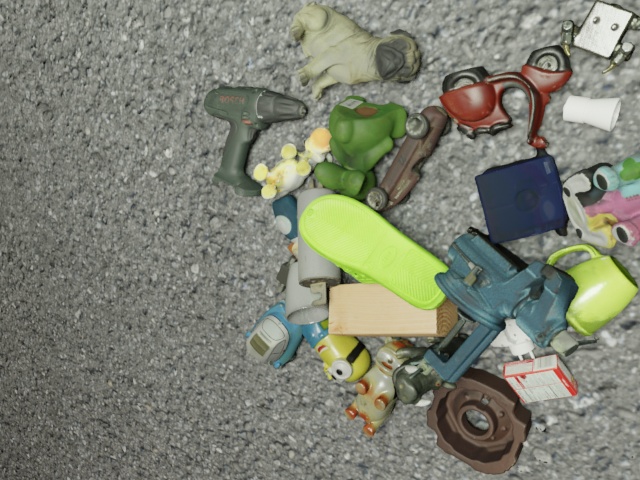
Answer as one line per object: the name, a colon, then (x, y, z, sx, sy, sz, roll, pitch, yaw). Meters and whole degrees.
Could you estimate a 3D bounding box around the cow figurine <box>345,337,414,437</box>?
cow figurine: (0.123, 0.257, 0.987, 0.086, 0.127, 0.194, 32, 134, 22)

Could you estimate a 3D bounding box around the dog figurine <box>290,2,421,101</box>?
dog figurine: (0.061, -0.324, 0.870, 0.191, 0.121, 0.172, -10, 94, 17)

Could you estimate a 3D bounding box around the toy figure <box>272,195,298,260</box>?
toy figure: (-0.044, -0.011, 1.047, 0.154, 0.058, 0.064, 65, 165, -2)

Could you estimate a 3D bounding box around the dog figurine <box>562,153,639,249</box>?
dog figurine: (0.447, -0.072, 0.675, 0.219, 0.191, 0.108, -20, 90, 2)

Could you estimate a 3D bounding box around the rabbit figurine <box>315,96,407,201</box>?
rabbit figurine: (0.068, -0.132, 0.892, 0.121, 0.159, 0.170, 14, 127, 20)

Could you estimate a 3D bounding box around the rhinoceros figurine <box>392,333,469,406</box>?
rhinoceros figurine: (0.184, 0.210, 0.877, 0.112, 0.190, 0.073, -4, 99, 47)

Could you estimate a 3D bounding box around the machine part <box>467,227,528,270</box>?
machine part: (0.280, 0.041, 0.847, 0.139, 0.039, 0.084, 35, 113, 37)

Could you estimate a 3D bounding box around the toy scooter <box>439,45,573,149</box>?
toy scooter: (0.267, -0.190, 0.773, 0.184, 0.075, 0.135, -7, 102, 31)

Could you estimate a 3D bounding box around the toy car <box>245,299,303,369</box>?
toy car: (-0.097, 0.205, 1.118, 0.109, 0.103, 0.161, 44, 126, 14)

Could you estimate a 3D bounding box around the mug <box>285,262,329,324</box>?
mug: (-0.016, 0.093, 1.007, 0.080, 0.110, 0.107, 94, 167, -60)

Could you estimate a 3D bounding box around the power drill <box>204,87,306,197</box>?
power drill: (-0.136, -0.191, 1.039, 0.232, 0.086, 0.207, 24, 120, 28)

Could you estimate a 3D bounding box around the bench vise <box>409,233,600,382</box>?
bench vise: (0.229, 0.114, 0.742, 0.224, 0.128, 0.240, 46, 111, 31)

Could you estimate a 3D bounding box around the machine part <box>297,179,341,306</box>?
machine part: (-0.002, -0.003, 0.963, 0.079, 0.079, 0.243, -18, 64, 36)

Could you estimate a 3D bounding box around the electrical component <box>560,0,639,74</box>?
electrical component: (0.367, -0.265, 0.698, 0.102, 0.045, 0.078, 38, 124, 19)

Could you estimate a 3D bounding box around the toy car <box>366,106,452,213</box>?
toy car: (0.144, -0.121, 0.864, 0.053, 0.089, 0.202, 40, 121, 22)

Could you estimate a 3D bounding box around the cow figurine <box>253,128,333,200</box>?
cow figurine: (-0.034, -0.139, 0.988, 0.167, 0.098, 0.068, -33, 81, 17)

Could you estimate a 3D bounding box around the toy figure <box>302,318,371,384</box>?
toy figure: (0.026, 0.193, 1.045, 0.180, 0.089, 0.082, 55, 165, 19)

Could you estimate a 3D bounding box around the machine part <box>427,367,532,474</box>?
machine part: (0.273, 0.308, 0.928, 0.180, 0.056, 0.179, 10, 109, 32)

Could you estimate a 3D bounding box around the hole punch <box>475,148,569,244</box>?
hole punch: (0.293, -0.060, 0.786, 0.116, 0.092, 0.142, -13, 94, 32)

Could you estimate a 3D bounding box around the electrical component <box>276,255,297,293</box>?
electrical component: (-0.056, 0.079, 1.101, 0.063, 0.021, 0.094, 37, 121, 19)
